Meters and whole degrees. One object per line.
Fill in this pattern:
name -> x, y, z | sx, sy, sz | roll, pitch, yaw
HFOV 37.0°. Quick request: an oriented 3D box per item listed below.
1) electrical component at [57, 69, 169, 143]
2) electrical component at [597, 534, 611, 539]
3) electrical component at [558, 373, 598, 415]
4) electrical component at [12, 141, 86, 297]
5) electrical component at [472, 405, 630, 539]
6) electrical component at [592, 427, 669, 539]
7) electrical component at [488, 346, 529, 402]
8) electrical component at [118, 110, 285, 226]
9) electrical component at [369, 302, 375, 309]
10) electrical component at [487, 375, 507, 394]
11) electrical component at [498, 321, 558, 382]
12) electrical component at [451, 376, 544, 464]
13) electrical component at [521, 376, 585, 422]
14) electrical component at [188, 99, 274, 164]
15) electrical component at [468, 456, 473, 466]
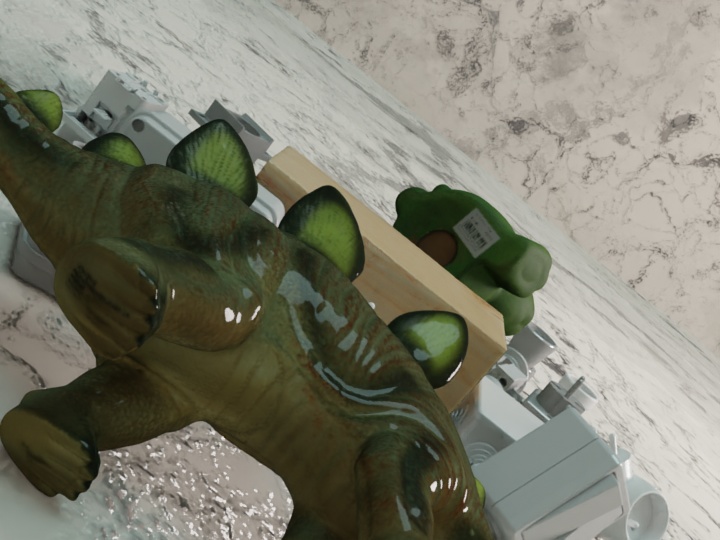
electrical component -> -0.175, -0.108, 0.772 | 0.042, 0.063, 0.081 | 40, 13, 7
electrical component -> 0.198, 0.185, 0.851 | 0.044, 0.044, 0.065 | 38, 18, -4
electrical component -> 0.198, 0.128, 1.027 | 0.040, 0.046, 0.040 | 37, 13, -10
electrical component -> -0.125, -0.009, 0.585 | 0.113, 0.057, 0.078 | 33, 14, -24
electrical component -> 0.113, 0.142, 0.661 | 0.061, 0.096, 0.061 | 52, -11, 44
electrical component -> 0.179, 0.153, 0.778 | 0.043, 0.079, 0.077 | -13, 13, -29
electrical component -> 0.118, 0.092, 0.939 | 0.066, 0.048, 0.055 | 44, 21, 21
electrical component -> -0.113, -0.040, 0.680 | 0.113, 0.078, 0.057 | 38, 10, -4
electrical component -> -0.017, 0.048, 0.649 | 0.052, 0.073, 0.138 | 41, 13, 10
electrical component -> 0.099, 0.106, 0.848 | 0.044, 0.044, 0.065 | 38, 8, -4
electrical component -> 0.160, 0.082, 1.060 | 0.045, 0.055, 0.045 | 37, 13, -10
electrical component -> 0.104, 0.129, 0.760 | 0.100, 0.048, 0.099 | 39, 13, -2
electrical component -> 0.160, 0.118, 0.891 | 0.047, 0.076, 0.066 | 42, 13, 11
electrical component -> -0.116, -0.103, 0.912 | 0.042, 0.063, 0.081 | 46, 15, 27
electrical component -> 0.019, 0.104, 0.627 | 0.077, 0.044, 0.079 | 43, 14, 15
